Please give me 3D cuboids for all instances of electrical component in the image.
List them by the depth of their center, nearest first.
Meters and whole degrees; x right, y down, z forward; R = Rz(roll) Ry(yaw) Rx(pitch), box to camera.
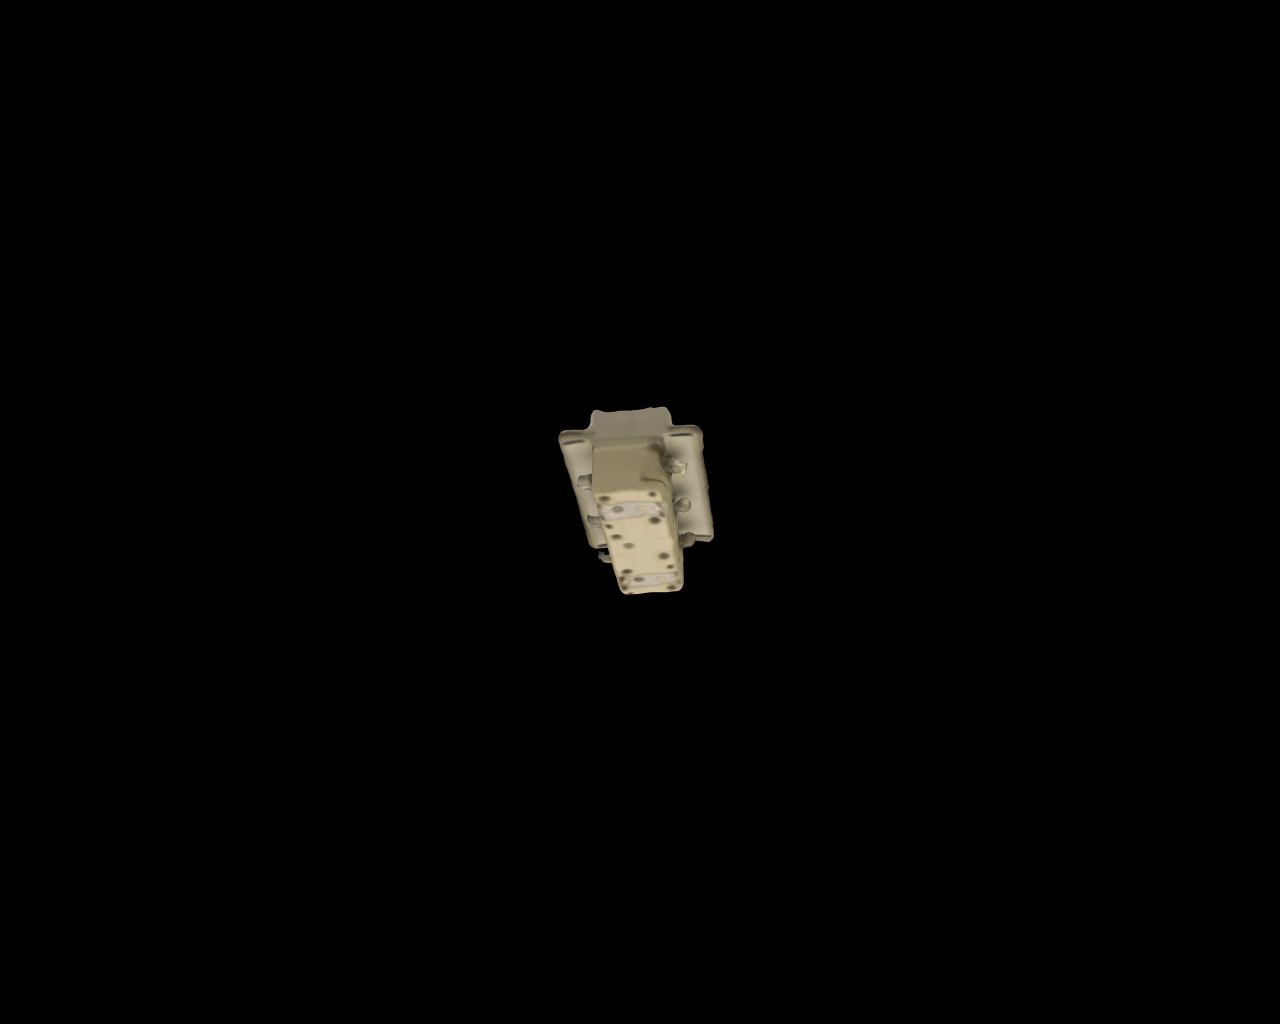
[{"bbox_3d":[0.001,-0.003,0.650,0.079,0.063,0.121,-3,-33,5],"label":"electrical component"}]
